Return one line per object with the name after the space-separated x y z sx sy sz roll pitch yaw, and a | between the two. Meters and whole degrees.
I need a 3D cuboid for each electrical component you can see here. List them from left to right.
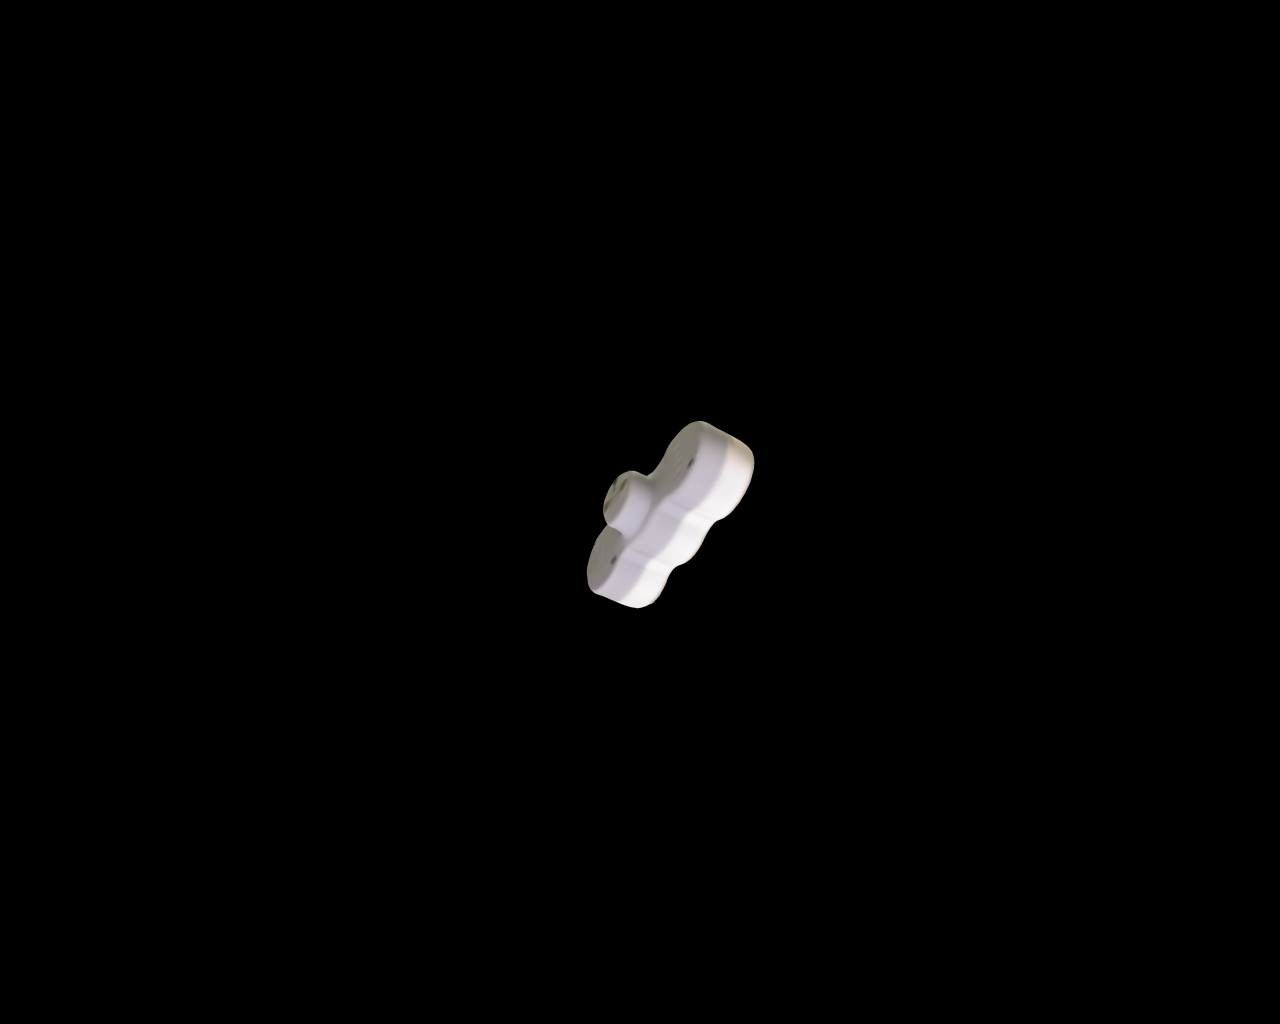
0.001 -0.003 0.650 0.074 0.052 0.138 25 -54 -20 | electrical component
